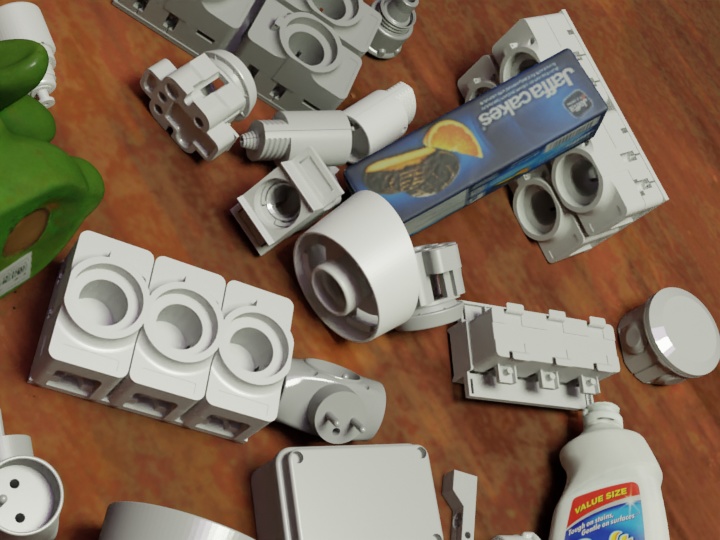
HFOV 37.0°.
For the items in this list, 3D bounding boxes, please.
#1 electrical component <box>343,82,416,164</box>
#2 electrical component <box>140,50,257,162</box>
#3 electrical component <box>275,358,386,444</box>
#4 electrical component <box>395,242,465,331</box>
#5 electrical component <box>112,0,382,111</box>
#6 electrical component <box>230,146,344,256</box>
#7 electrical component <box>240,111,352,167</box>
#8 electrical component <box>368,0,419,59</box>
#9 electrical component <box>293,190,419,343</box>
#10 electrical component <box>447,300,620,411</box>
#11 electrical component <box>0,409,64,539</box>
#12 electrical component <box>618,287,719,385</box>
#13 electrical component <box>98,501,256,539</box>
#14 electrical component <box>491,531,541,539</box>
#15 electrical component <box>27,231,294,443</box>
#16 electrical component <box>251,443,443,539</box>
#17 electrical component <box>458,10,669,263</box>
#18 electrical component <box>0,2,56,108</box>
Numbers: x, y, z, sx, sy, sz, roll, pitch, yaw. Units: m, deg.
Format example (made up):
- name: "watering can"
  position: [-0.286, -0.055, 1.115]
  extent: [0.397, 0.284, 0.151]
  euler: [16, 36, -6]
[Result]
- name: "electrical component"
  position: [0.016, -0.123, 0.879]
  extent: [0.043, 0.043, 0.081]
  euler: [51, 52, 1]
- name: "electrical component"
  position: [-0.114, -0.127, 0.794]
  extent: [0.078, 0.058, 0.057]
  euler: [48, 55, -1]
- name: "electrical component"
  position: [-0.019, 0.093, 0.730]
  extent: [0.077, 0.079, 0.044]
  euler: [17, 96, -23]
- name: "electrical component"
  position: [0.046, 0.013, 0.813]
  extent: [0.058, 0.078, 0.057]
  euler: [-16, 96, -35]
- name: "electrical component"
  position: [-0.083, -0.208, 0.851]
  extent: [0.186, 0.060, 0.105]
  euler: [31, 54, -14]
- name: "electrical component"
  position: [-0.049, -0.052, 0.786]
  extent: [0.042, 0.081, 0.064]
  euler: [56, 23, 3]
- name: "electrical component"
  position: [-0.052, -0.099, 0.817]
  extent: [0.081, 0.043, 0.043]
  euler: [-5, 69, -26]
- name: "electrical component"
  position: [0.027, -0.214, 0.919]
  extent: [0.048, 0.062, 0.048]
  euler: [14, 60, -25]
- name: "electrical component"
  position: [0.000, 0.000, 0.775]
  extent: [0.064, 0.099, 0.099]
  euler: [-33, 86, -32]
- name: "electrical component"
  position: [0.139, 0.064, 0.846]
  extent: [0.121, 0.063, 0.078]
  euler: [10, 62, -27]
- name: "electrical component"
  position: [-0.201, 0.117, 0.606]
  extent: [0.044, 0.077, 0.079]
  euler: [-4, 69, -32]
- name: "electrical component"
  position: [0.268, 0.060, 0.934]
  extent: [0.080, 0.051, 0.080]
  euler: [14, 60, -25]
- name: "electrical component"
  position: [-0.104, 0.181, 0.617]
  extent: [0.108, 0.108, 0.060]
  euler: [27, 62, -17]
- name: "electrical component"
  position: [0.099, 0.210, 0.762]
  extent: [0.062, 0.048, 0.048]
  euler: [6, 64, -21]
- name: "electrical component"
  position: [-0.125, 0.044, 0.698]
  extent: [0.150, 0.062, 0.089]
  euler: [20, 58, -22]
- name: "electrical component"
  position: [-0.008, 0.159, 0.714]
  extent: [0.113, 0.057, 0.078]
  euler: [4, 65, -30]
- name: "electrical component"
  position: [0.166, -0.112, 0.924]
  extent: [0.060, 0.105, 0.186]
  euler: [-18, 76, -36]
- name: "electrical component"
  position: [-0.231, -0.148, 0.745]
  extent: [0.040, 0.040, 0.078]
  euler: [-16, 75, -36]
